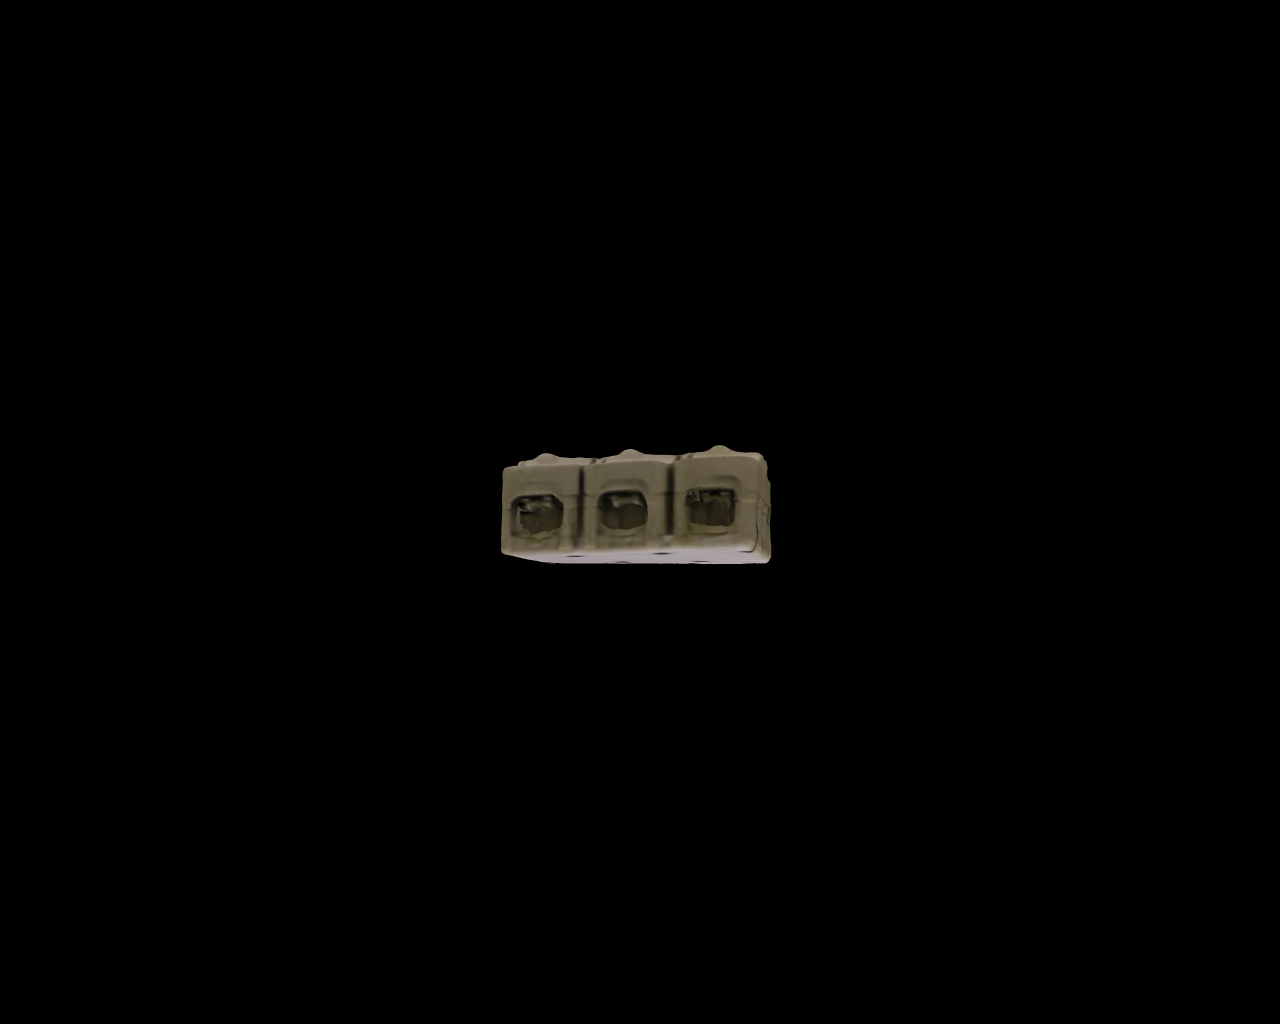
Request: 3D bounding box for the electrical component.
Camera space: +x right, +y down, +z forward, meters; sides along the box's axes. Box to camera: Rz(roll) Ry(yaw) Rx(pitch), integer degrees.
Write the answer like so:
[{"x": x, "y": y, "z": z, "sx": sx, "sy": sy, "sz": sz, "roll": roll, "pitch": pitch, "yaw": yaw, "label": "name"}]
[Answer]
[{"x": 0.001, "y": -0.003, "z": 0.650, "sx": 0.150, "sy": 0.061, "sz": 0.089, "roll": -2, "pitch": -7, "yaw": 14, "label": "electrical component"}]
